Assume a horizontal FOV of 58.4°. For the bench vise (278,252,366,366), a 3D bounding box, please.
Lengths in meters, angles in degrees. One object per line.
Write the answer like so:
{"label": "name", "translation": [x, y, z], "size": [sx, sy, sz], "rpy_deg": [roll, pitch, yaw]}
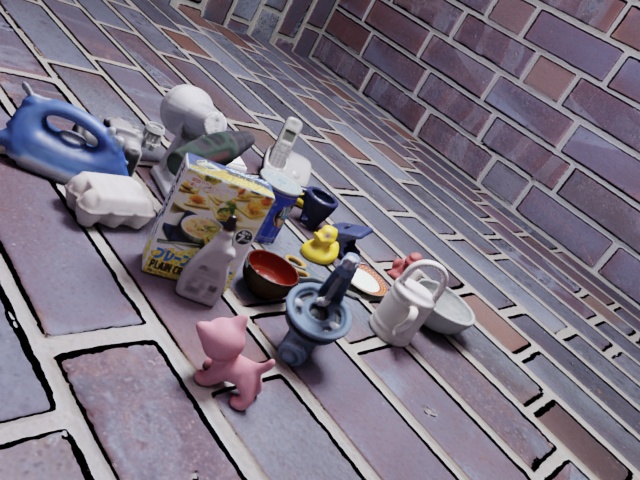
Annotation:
{"label": "bench vise", "translation": [0.007, 0.092, 1.005], "size": [0.122, 0.219, 0.207], "rpy_deg": [26, 24, -12]}

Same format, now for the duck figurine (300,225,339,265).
{"label": "duck figurine", "translation": [0.012, 0.005, 1.356], "size": [0.105, 0.086, 0.077], "rpy_deg": [4, 35, -47]}

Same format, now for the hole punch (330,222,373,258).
{"label": "hole punch", "translation": [0.068, -0.012, 1.450], "size": [0.101, 0.091, 0.109], "rpy_deg": [36, 24, 12]}

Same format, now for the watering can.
{"label": "watering can", "translation": [0.192, 0.118, 1.208], "size": [0.101, 0.194, 0.172], "rpy_deg": [19, 26, -25]}

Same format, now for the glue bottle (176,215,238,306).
{"label": "glue bottle", "translation": [-0.178, 0.030, 0.965], "size": [0.078, 0.173, 0.037], "rpy_deg": [23, 24, -17]}

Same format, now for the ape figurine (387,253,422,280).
{"label": "ape figurine", "translation": [0.230, 0.070, 1.480], "size": [0.076, 0.092, 0.077], "rpy_deg": [20, 25, -24]}

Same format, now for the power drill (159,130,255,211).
{"label": "power drill", "translation": [-0.237, -0.129, 1.167], "size": [0.075, 0.208, 0.230], "rpy_deg": [36, 24, 12]}

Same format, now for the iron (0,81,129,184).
{"label": "iron", "translation": [-0.467, -0.190, 1.097], "size": [0.259, 0.141, 0.118], "rpy_deg": [21, 25, -21]}

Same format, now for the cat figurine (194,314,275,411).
{"label": "cat figurine", "translation": [-0.125, 0.164, 0.829], "size": [0.128, 0.117, 0.067], "rpy_deg": [31, 23, 1]}

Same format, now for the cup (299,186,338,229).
{"label": "cup", "translation": [-0.024, -0.082, 1.476], "size": [0.118, 0.095, 0.091], "rpy_deg": [24, 24, -15]}

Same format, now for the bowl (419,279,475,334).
{"label": "bowl", "translation": [0.280, 0.171, 1.362], "size": [0.168, 0.074, 0.167], "rpy_deg": [26, 24, -12]}

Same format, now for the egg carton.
{"label": "egg carton", "translation": [-0.384, -0.071, 1.050], "size": [0.151, 0.069, 0.107], "rpy_deg": [1, 37, -50]}

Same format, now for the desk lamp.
{"label": "desk lamp", "translation": [-0.289, -0.219, 1.278], "size": [0.118, 0.213, 0.202], "rpy_deg": [9, 32, -42]}

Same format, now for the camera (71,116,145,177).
{"label": "camera", "translation": [-0.454, -0.217, 1.217], "size": [0.137, 0.100, 0.142], "rpy_deg": [13, 29, -36]}

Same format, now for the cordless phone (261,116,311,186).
{"label": "cordless phone", "translation": [-0.075, -0.247, 1.630], "size": [0.148, 0.185, 0.094], "rpy_deg": [18, 26, -27]}
